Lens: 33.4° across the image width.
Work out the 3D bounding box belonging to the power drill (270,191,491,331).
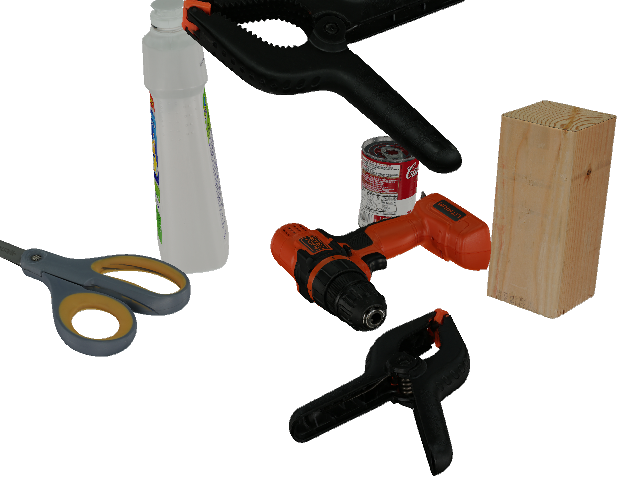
[{"bbox_3d":[0.066,0.017,1.021,0.187,0.057,0.185,-14,30,-23],"label":"power drill"}]

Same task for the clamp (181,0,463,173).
[{"bbox_3d":[0.009,-0.127,0.732,0.210,0.164,0.036,5,-27,-8],"label":"clamp"}]

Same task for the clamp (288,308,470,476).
[{"bbox_3d":[0.070,0.109,0.786,0.120,0.039,0.171,20,41,29],"label":"clamp"}]

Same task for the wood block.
[{"bbox_3d":[0.246,-0.035,1.143,0.090,0.206,0.090,20,28,38],"label":"wood block"}]

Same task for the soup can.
[{"bbox_3d":[0.079,-0.062,1.254,0.068,0.102,0.068,2,28,-1],"label":"soup can"}]

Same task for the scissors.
[{"bbox_3d":[-0.184,0.028,0.688,0.202,0.016,0.096,8,38,11],"label":"scissors"}]

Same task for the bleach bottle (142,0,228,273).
[{"bbox_3d":[-0.124,-0.097,0.958,0.068,0.251,0.102,-6,35,-7],"label":"bleach bottle"}]
